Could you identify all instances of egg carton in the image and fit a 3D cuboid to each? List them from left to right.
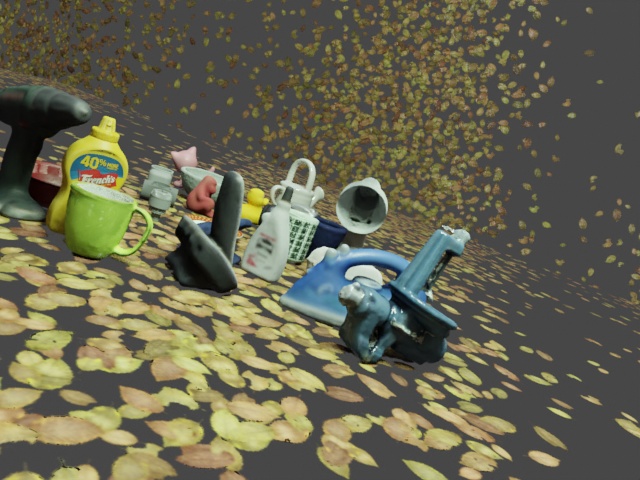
[{"bbox_3d":[0.048,0.067,1.136,0.151,0.069,0.107,16,11,-20],"label":"egg carton"}]

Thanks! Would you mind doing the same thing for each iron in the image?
[{"bbox_3d":[0.072,0.073,0.954,0.259,0.141,0.118,16,11,-21],"label":"iron"}]

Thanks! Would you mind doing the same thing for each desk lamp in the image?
[{"bbox_3d":[0.092,-0.049,1.409,0.118,0.213,0.203,21,11,3],"label":"desk lamp"}]

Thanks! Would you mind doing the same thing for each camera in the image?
[{"bbox_3d":[-0.071,-0.048,1.408,0.136,0.101,0.143,22,11,8],"label":"camera"}]

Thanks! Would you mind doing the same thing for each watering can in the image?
[{"bbox_3d":[-0.063,-0.128,1.570,0.100,0.194,0.173,24,11,21],"label":"watering can"}]

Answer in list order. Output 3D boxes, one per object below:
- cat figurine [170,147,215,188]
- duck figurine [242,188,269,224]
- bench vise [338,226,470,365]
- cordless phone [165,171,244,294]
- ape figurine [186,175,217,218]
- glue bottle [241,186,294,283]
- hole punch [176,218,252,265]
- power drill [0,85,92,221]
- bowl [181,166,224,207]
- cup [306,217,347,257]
[{"bbox_3d":[-0.355,-0.197,1.585,0.128,0.118,0.067,19,11,-7],"label":"cat figurine"},{"bbox_3d":[-0.176,-0.092,1.473,0.105,0.086,0.077,10,15,-45],"label":"duck figurine"},{"bbox_3d":[0.136,0.079,0.833,0.121,0.220,0.208,29,14,40],"label":"bench vise"},{"bbox_3d":[-0.163,-0.024,0.890,0.094,0.185,0.147,12,13,-37],"label":"cordless phone"},{"bbox_3d":[-0.272,-0.108,1.361,0.076,0.092,0.078,20,11,-3],"label":"ape figurine"},{"bbox_3d":[-0.082,-0.015,1.026,0.078,0.173,0.037,23,11,17],"label":"glue bottle"},{"bbox_3d":[-0.188,-0.010,1.026,0.101,0.091,0.109,23,11,13],"label":"hole punch"},{"bbox_3d":[-0.447,-0.142,0.889,0.228,0.208,0.076,27,12,31],"label":"power drill"},{"bbox_3d":[-0.288,-0.130,1.487,0.167,0.075,0.167,20,11,-4],"label":"bowl"},{"bbox_3d":[0.012,0.005,1.315,0.091,0.095,0.118,27,13,34],"label":"cup"}]
